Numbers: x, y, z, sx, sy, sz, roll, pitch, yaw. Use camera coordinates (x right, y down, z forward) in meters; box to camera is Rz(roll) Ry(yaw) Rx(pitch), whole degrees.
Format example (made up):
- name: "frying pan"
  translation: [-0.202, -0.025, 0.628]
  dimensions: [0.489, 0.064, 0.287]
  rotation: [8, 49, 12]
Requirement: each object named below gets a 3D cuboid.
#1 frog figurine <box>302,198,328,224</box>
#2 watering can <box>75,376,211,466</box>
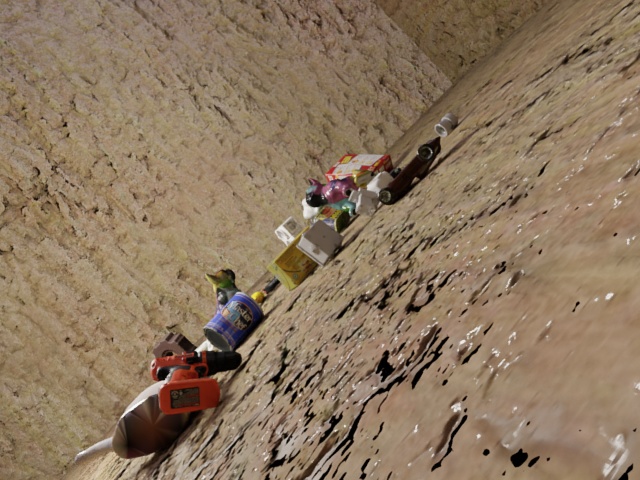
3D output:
- name: "frog figurine"
  translation: [0.005, -0.090, 1.790]
  dimensions: [0.124, 0.159, 0.135]
  rotation: [-44, 3, -26]
- name: "watering can"
  translation: [-0.374, 0.386, 1.066]
  dimensions: [0.349, 0.104, 0.223]
  rotation: [-36, 3, -10]
